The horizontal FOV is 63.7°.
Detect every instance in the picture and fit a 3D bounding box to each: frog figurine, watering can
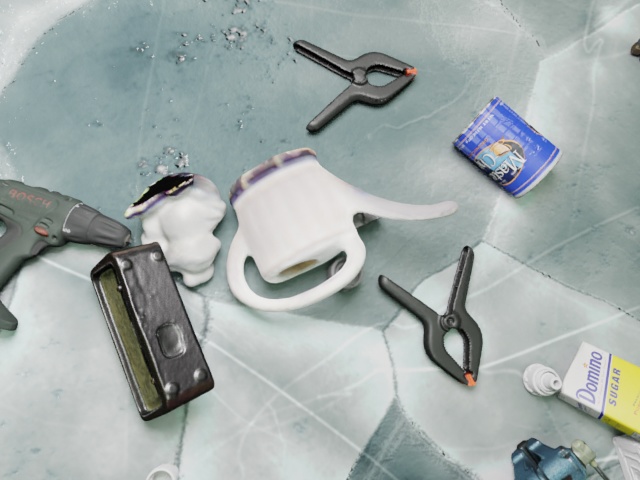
[{"bbox_3d":[-0.200,-0.018,0.781,0.138,0.156,0.124,-35,30,-12],"label":"frog figurine"},{"bbox_3d":[0.002,-0.038,0.756,0.346,0.227,0.103,-29,-16,9],"label":"watering can"}]
